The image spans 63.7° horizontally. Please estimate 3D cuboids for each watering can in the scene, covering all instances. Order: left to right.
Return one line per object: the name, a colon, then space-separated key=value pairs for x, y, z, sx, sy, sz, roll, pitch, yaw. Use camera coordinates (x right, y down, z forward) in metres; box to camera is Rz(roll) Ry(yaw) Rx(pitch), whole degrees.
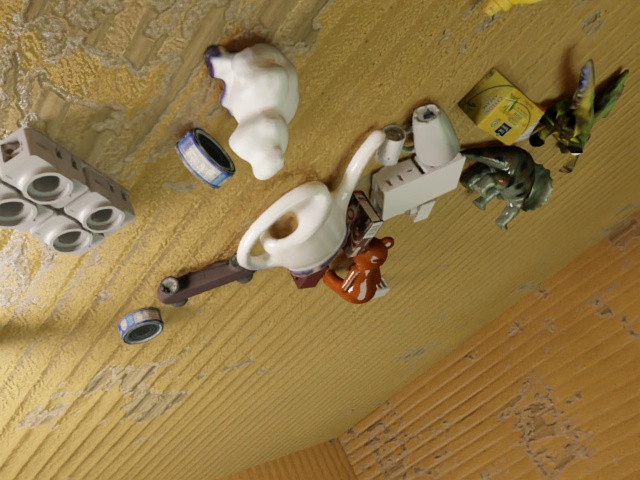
watering can: x=0.003 y=-0.049 z=0.968 sx=0.348 sy=0.105 sz=0.221 roll=-38 pitch=152 yaw=-2

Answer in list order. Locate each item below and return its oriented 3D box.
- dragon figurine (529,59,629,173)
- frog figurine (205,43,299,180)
dragon figurine: x=0.615 y=-0.308 z=1.179 sx=0.245 sy=0.123 sz=0.402 roll=-42 pitch=157 yaw=-16
frog figurine: x=-0.067 y=-0.162 z=0.649 sx=0.123 sy=0.162 sz=0.134 roll=-18 pitch=149 yaw=-25
